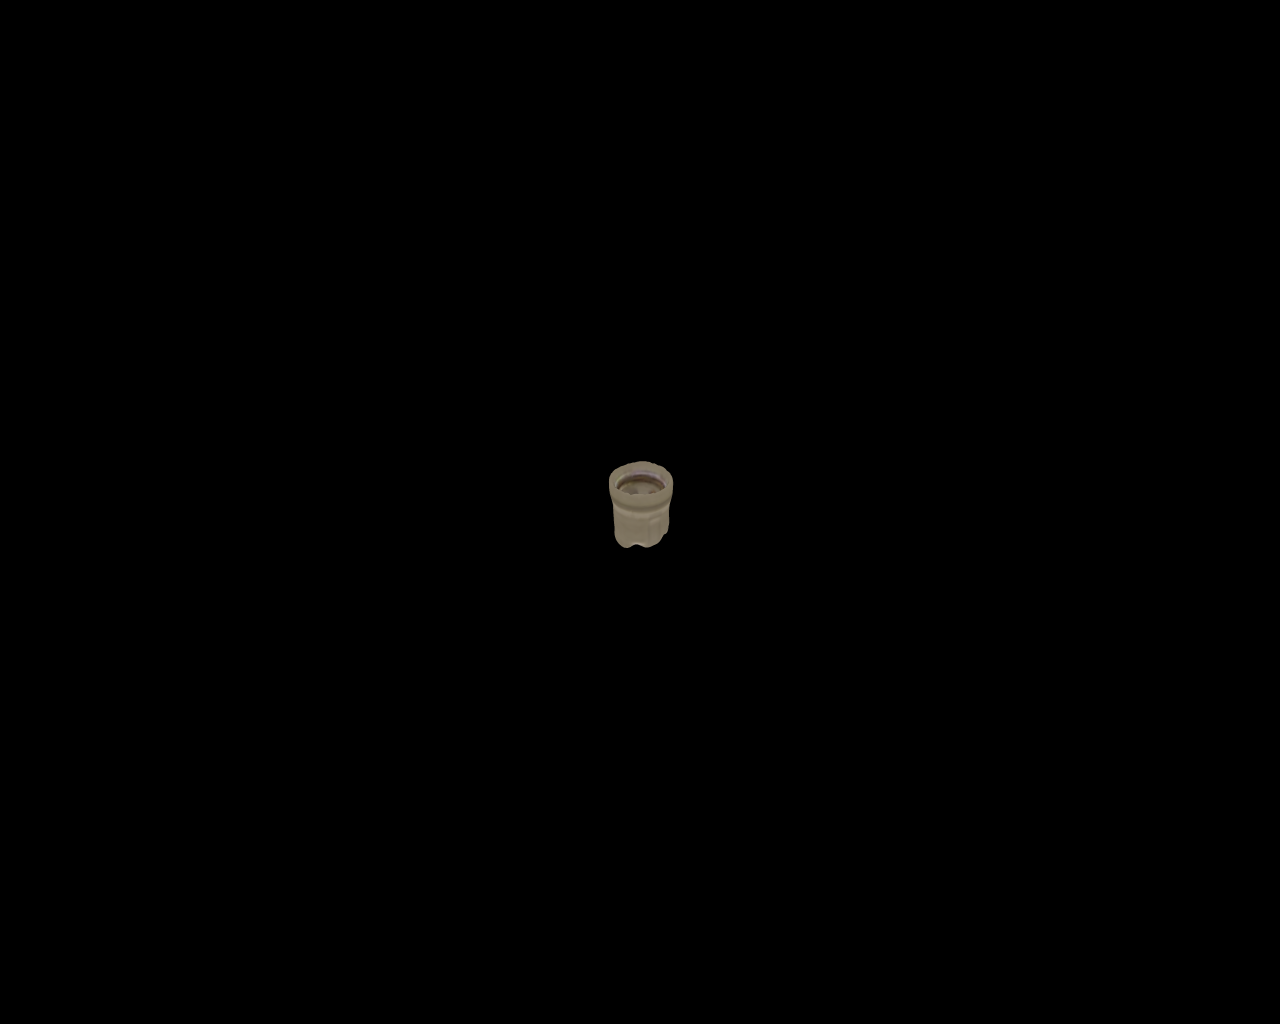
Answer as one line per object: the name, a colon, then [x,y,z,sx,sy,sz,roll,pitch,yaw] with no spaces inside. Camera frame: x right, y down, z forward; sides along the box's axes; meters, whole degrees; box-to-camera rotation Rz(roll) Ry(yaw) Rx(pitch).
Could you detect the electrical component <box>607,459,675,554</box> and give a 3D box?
electrical component: [0.001,-0.003,0.650,0.040,0.046,0.040,0,36,0]
